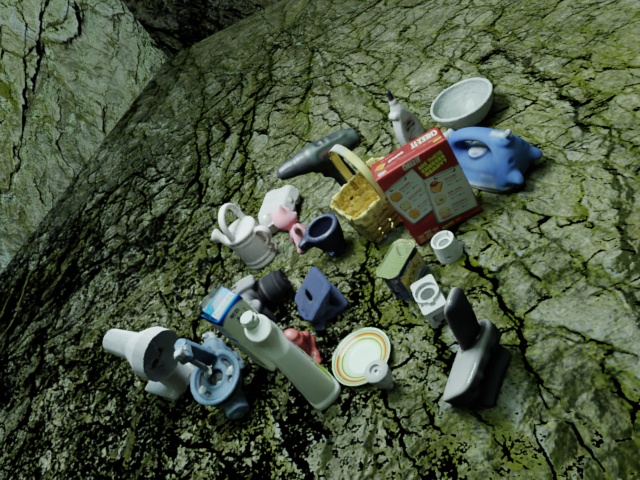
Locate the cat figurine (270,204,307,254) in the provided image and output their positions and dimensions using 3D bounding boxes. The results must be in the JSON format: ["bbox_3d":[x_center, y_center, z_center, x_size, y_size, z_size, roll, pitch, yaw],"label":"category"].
[{"bbox_3d":[-0.077,-0.040,1.504,0.067,0.118,0.127,-41,35,-3],"label":"cat figurine"}]

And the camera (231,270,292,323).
[{"bbox_3d":[-0.141,0.134,1.381,0.136,0.101,0.143,-32,35,9],"label":"camera"}]

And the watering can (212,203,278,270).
[{"bbox_3d":[-0.213,-0.014,1.530,0.172,0.195,0.101,-27,37,16],"label":"watering can"}]

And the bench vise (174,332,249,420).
[{"bbox_3d":[-0.248,0.267,1.224,0.121,0.220,0.206,-46,35,-10],"label":"bench vise"}]

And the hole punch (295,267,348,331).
[{"bbox_3d":[-0.008,0.130,1.275,0.101,0.091,0.108,-41,35,-3],"label":"hole punch"}]

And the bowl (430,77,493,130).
[{"bbox_3d":[0.373,-0.336,1.469,0.167,0.075,0.167,-24,37,20],"label":"bowl"}]

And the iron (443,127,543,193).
[{"bbox_3d":[0.350,-0.201,1.278,0.119,0.142,0.257,-51,36,-16],"label":"iron"}]

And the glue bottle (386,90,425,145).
[{"bbox_3d":[0.215,-0.325,1.513,0.037,0.174,0.078,15,61,49],"label":"glue bottle"}]

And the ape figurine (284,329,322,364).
[{"bbox_3d":[-0.044,0.221,1.203,0.075,0.092,0.078,-5,47,39],"label":"ape figurine"}]

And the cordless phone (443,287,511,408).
[{"bbox_3d":[0.227,0.175,0.929,0.093,0.186,0.148,-3,48,40],"label":"cordless phone"}]

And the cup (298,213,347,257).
[{"bbox_3d":[0.013,0.005,1.393,0.118,0.095,0.091,-38,35,1],"label":"cup"}]

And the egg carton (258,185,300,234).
[{"bbox_3d":[-0.114,-0.089,1.636,0.107,0.070,0.150,-16,41,30],"label":"egg carton"}]

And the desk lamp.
[{"bbox_3d":[-0.393,0.284,1.341,0.202,0.214,0.118,-4,48,40],"label":"desk lamp"}]

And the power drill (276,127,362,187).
[{"bbox_3d":[0.027,-0.172,1.479,0.229,0.209,0.075,-40,35,-1],"label":"power drill"}]
